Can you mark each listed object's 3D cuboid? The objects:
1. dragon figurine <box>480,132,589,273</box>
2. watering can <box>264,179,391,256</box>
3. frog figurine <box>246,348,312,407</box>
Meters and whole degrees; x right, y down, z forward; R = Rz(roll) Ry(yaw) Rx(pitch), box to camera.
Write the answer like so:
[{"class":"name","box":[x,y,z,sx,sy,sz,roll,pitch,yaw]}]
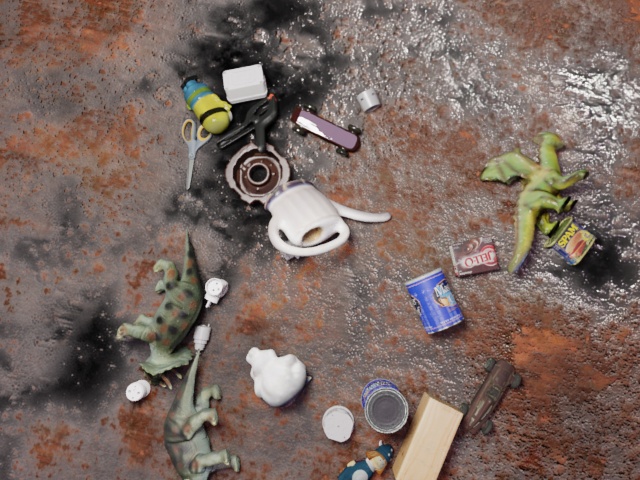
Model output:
[{"class":"dragon figurine","box":[0.541,-0.131,1.371,0.246,0.120,0.413,38,80,27]},{"class":"watering can","box":[0.004,-0.068,1.350,0.351,0.101,0.228,-20,57,-33]},{"class":"frog figurine","box":[-0.114,0.332,1.291,0.136,0.124,0.159,-40,94,15]}]
